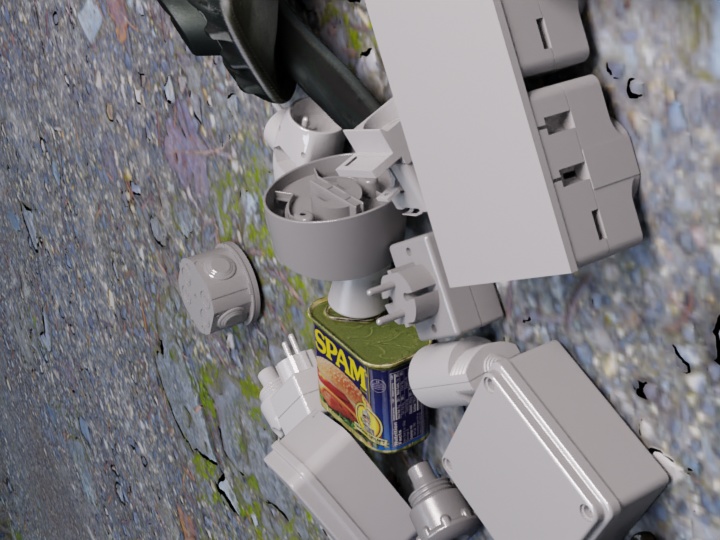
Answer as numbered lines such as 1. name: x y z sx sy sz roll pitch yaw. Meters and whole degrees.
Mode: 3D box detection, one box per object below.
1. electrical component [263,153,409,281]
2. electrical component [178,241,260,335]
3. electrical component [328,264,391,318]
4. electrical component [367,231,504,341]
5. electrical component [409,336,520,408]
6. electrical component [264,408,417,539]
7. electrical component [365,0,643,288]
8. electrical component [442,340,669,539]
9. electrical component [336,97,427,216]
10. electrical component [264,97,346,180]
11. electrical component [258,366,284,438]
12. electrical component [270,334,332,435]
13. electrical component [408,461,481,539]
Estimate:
1. electrical component: -0.014 -0.040 0.716 0.099 0.099 0.064 43 147 40
2. electrical component: -0.130 0.017 0.994 0.080 0.051 0.080 37 137 46
3. electrical component: 0.000 0.000 0.767 0.045 0.045 0.055 41 139 43
4. electrical component: 0.039 0.012 0.673 0.047 0.077 0.065 -16 93 61
5. electrical component: 0.070 0.064 0.687 0.081 0.043 0.043 -20 89 61
6. electrical component: -0.013 0.171 0.827 0.113 0.057 0.078 53 167 -20
7. electrical component: 0.074 -0.091 0.569 0.105 0.060 0.186 -9 98 61
8. electrical component: 0.110 0.117 0.634 0.108 0.056 0.108 54 147 28
9. electrical component: 0.031 -0.071 0.647 0.042 0.081 0.063 13 140 57
10. electrical component: -0.045 -0.094 0.790 0.079 0.043 0.077 50 145 33
11. electrical component: -0.069 0.114 0.956 0.062 0.043 0.043 55 147 29
12. electrical component: -0.046 0.091 0.898 0.076 0.047 0.065 65 151 15
13. electrical component: 0.055 0.169 0.775 0.062 0.048 0.048 63 151 29
